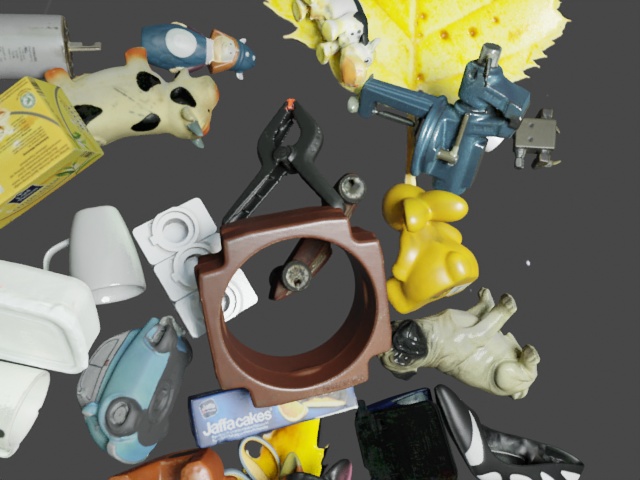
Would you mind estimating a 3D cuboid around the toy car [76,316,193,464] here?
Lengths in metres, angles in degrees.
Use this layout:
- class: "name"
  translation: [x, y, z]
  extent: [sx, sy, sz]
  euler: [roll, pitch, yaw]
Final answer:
- class: "toy car"
  translation: [-0.219, 0.161, 0.611]
  extent: [0.103, 0.109, 0.161]
  euler: [11, 68, 10]

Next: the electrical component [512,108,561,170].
- class: "electrical component"
  translation: [0.350, -0.160, 0.865]
  extent: [0.078, 0.045, 0.102]
  euler: [-1, 76, 12]

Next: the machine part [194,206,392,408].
- class: "machine part"
  translation: [-0.029, 0.070, 0.604]
  extent: [0.201, 0.087, 0.200]
  euler: [-12, 106, -12]

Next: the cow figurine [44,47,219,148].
- class: "cow figurine"
  translation: [-0.222, -0.167, 0.675]
  extent: [0.195, 0.085, 0.127]
  euler: [-19, 88, -15]

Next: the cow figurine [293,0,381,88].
- class: "cow figurine"
  translation: [0.039, -0.299, 0.780]
  extent: [0.098, 0.068, 0.167]
  euler: [-23, 80, -26]

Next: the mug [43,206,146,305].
- class: "mug"
  translation: [-0.268, 0.018, 0.637]
  extent: [0.110, 0.080, 0.107]
  euler: [-11, 73, -6]

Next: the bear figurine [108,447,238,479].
- class: "bear figurine"
  translation: [-0.148, 0.337, 0.587]
  extent: [0.120, 0.132, 0.196]
  euler: [-8, 78, 5]

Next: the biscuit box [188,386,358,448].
- class: "biscuit box"
  translation: [-0.059, 0.201, 0.668]
  extent: [0.203, 0.063, 0.059]
  euler: [-10, 82, -18]

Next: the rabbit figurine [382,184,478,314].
- class: "rabbit figurine"
  translation: [0.132, -0.005, 0.730]
  extent: [0.122, 0.162, 0.173]
  euler: [-18, 68, -7]

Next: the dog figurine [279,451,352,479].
- class: "dog figurine"
  translation: [-0.012, 0.365, 0.617]
  extent: [0.109, 0.191, 0.219]
  euler: [0, 60, 23]

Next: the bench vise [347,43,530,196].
- class: "bench vise"
  translation: [0.151, -0.176, 0.744]
  extent: [0.241, 0.223, 0.129]
  euler: [23, 54, 17]

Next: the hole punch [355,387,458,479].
- class: "hole punch"
  translation: [0.111, 0.262, 0.705]
  extent: [0.116, 0.092, 0.142]
  euler: [-16, 87, 11]

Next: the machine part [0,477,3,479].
- class: "machine part"
  translation: [-0.360, 0.283, 0.578]
  extent: [0.084, 0.039, 0.139]
  euler: [-33, 92, -14]

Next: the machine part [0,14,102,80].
- class: "machine part"
  translation: [-0.390, -0.229, 0.640]
  extent: [0.243, 0.079, 0.079]
  euler: [-5, 82, -17]

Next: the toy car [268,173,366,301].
- class: "toy car"
  translation: [-0.001, -0.002, 0.707]
  extent: [0.053, 0.089, 0.202]
  euler: [35, 73, -12]

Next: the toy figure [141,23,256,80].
- class: "toy figure"
  translation: [-0.160, -0.253, 0.725]
  extent: [0.154, 0.058, 0.064]
  euler: [0, 119, -18]

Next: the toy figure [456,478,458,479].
- class: "toy figure"
  translation: [0.119, 0.372, 0.681]
  extent: [0.180, 0.082, 0.089]
  euler: [-38, 81, -14]

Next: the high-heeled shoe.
- class: "high-heeled shoe"
  translation: [0.261, 0.267, 0.727]
  extent: [0.145, 0.086, 0.248]
  euler: [-30, 108, 1]

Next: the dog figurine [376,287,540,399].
- class: "dog figurine"
  translation: [0.182, 0.168, 0.737]
  extent: [0.191, 0.121, 0.172]
  euler: [-23, 82, -5]

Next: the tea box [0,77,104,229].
- class: "tea box"
  translation: [-0.346, -0.091, 0.601]
  extent: [0.170, 0.068, 0.098]
  euler: [-32, 91, 6]
